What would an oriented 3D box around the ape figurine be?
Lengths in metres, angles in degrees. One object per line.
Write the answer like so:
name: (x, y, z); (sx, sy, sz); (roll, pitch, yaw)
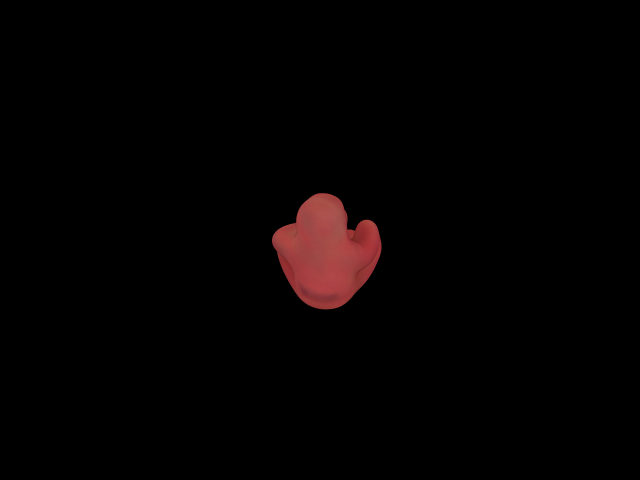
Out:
ape figurine: (0.004, 0.001, 0.400); (0.077, 0.092, 0.076); (13, 62, 7)
